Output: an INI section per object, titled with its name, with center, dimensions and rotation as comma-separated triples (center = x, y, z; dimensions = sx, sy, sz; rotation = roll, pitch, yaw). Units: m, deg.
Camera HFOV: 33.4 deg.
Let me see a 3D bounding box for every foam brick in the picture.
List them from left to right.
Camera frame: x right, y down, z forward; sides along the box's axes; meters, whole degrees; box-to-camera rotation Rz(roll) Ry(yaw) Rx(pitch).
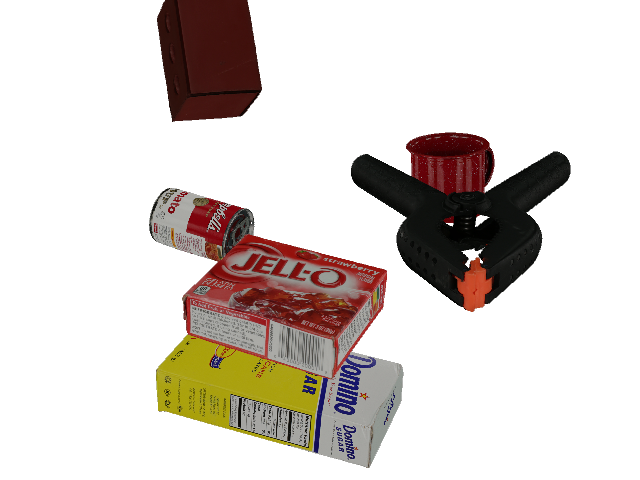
[foam brick]
center = -0.075, -0.125, 0.713
dimensions = 0.051, 0.078, 0.053
rotation = -6, -11, -20

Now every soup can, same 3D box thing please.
[soup can]
center = -0.136, -0.017, 1.225
dimensions = 0.102, 0.068, 0.068
rotation = 17, 6, 21

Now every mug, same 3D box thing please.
[mug]
center = 0.154, -0.074, 1.218
dimensions = 0.117, 0.081, 0.093
rotation = -21, 28, -36

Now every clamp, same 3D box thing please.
[clamp]
center = 0.091, -0.016, 0.738
dimensions = 0.165, 0.036, 0.209
rotation = 2, 27, 11

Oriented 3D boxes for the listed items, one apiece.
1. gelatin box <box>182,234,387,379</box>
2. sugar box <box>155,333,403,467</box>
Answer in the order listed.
[gelatin box]
center = -0.018, 0.032, 0.576
dimensions = 0.089, 0.030, 0.073
rotation = 15, 32, 20
[sugar box]
center = -0.030, 0.115, 0.837
dimensions = 0.176, 0.048, 0.093
rotation = 9, 28, 16
